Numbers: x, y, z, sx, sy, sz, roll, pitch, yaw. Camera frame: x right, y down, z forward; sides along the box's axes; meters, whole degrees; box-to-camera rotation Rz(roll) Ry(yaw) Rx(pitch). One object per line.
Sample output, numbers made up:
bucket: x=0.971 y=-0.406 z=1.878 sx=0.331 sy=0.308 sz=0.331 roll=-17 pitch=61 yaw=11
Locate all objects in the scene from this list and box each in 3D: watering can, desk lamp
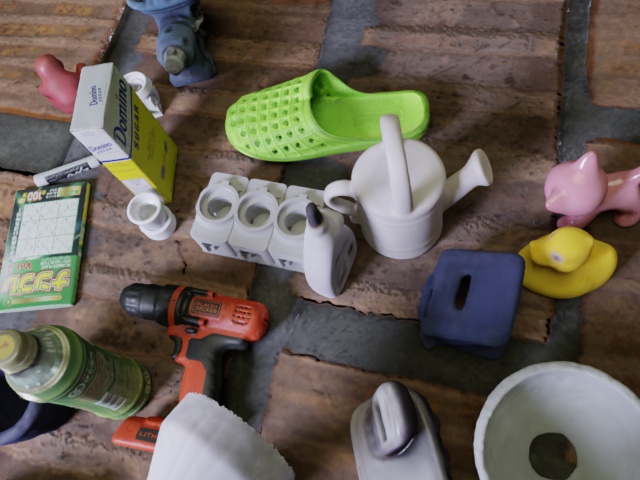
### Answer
watering can: x=0.092 y=-0.063 z=0.618 sx=0.173 sy=0.194 sz=0.100 roll=-26 pitch=65 yaw=-2
desk lamp: x=-0.108 y=0.251 z=0.503 sx=0.117 sy=0.214 sz=0.203 roll=28 pitch=74 yaw=20

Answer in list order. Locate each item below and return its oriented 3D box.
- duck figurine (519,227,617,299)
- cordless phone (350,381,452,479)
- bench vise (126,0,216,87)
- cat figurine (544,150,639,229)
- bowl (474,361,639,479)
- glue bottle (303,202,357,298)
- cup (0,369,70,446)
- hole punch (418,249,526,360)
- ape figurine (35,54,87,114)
duck figurine: x=0.268 y=0.016 z=0.614 sx=0.104 sy=0.086 sz=0.077 roll=-4 pitch=66 yaw=8
cordless phone: x=0.073 y=0.202 z=0.510 sx=0.094 sy=0.185 sz=0.147 roll=-17 pitch=65 yaw=2
bench vise: x=-0.199 y=-0.333 z=0.770 sx=0.121 sy=0.220 sz=0.207 roll=-28 pitch=65 yaw=-3
cat figurine: x=0.298 y=-0.057 z=0.624 sx=0.127 sy=0.118 sz=0.067 roll=-13 pitch=65 yaw=4
bowl: x=0.230 y=0.205 z=0.544 sx=0.167 sy=0.075 sz=0.167 roll=-3 pitch=66 yaw=8
glue bottle: x=0.006 y=0.002 z=0.615 sx=0.037 sy=0.173 sz=0.078 roll=19 pitch=71 yaw=17
cup: x=-0.324 y=0.171 z=0.639 sx=0.091 sy=0.095 sz=0.118 roll=-6 pitch=66 yaw=7
hole punch: x=0.158 y=0.065 z=0.608 sx=0.101 sy=0.091 sz=0.109 roll=14 pitch=69 yaw=15
ape figurine: x=-0.372 y=-0.231 z=0.825 sx=0.077 sy=0.092 sz=0.076 roll=-15 pitch=65 yaw=3
